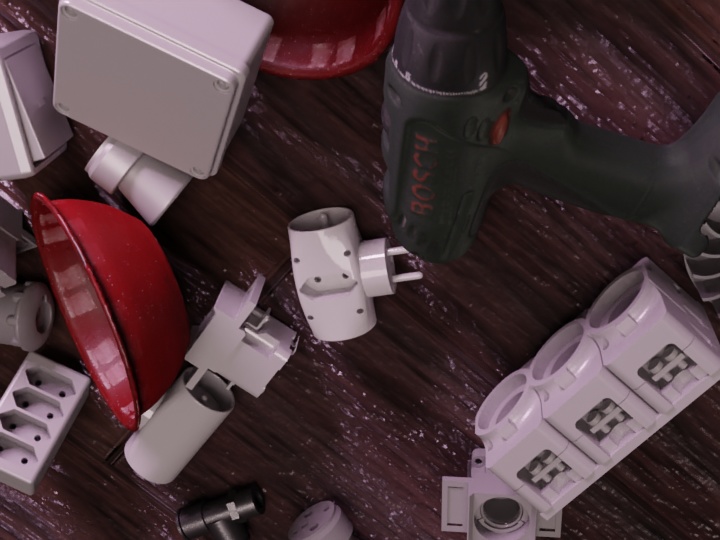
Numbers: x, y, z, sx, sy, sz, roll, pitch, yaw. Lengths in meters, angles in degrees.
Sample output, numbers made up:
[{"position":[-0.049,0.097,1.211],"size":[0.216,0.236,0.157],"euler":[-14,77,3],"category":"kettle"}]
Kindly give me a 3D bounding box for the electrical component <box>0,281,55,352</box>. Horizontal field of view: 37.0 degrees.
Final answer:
[{"position":[-0.245,0.029,0.736],"size":[0.062,0.048,0.048],"euler":[6,114,12],"category":"electrical component"}]

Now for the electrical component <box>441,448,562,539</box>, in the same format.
[{"position":[0.097,0.155,0.737],"size":[0.081,0.063,0.042],"euler":[2,113,6],"category":"electrical component"}]

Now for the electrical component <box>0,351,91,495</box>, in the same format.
[{"position":[-0.232,0.113,0.759],"size":[0.047,0.083,0.075],"euler":[26,152,-4],"category":"electrical component"}]

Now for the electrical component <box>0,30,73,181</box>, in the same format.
[{"position":[-0.223,-0.108,0.664],"size":[0.061,0.061,0.096],"euler":[-6,112,9],"category":"electrical component"}]

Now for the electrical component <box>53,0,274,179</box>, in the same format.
[{"position":[-0.117,-0.119,0.624],"size":[0.109,0.056,0.108],"euler":[25,149,-4],"category":"electrical component"}]

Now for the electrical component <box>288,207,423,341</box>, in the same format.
[{"position":[0.000,0.000,0.694],"size":[0.079,0.043,0.077],"euler":[-8,112,10],"category":"electrical component"}]

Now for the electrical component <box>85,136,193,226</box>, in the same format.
[{"position":[-0.140,-0.062,0.683],"size":[0.055,0.045,0.045],"euler":[39,112,-10],"category":"electrical component"}]

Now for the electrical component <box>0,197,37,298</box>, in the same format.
[{"position":[-0.288,-0.005,0.709],"size":[0.121,0.063,0.078],"euler":[-18,150,14],"category":"electrical component"}]

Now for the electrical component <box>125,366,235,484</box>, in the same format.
[{"position":[-0.141,0.098,0.752],"size":[0.079,0.044,0.077],"euler":[37,112,-9],"category":"electrical component"}]

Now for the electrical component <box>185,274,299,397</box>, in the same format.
[{"position":[-0.080,0.048,0.726],"size":[0.064,0.042,0.081],"euler":[33,113,-12],"category":"electrical component"}]

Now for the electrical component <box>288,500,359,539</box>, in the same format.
[{"position":[-0.020,0.202,0.782],"size":[0.045,0.045,0.055],"euler":[-30,106,18],"category":"electrical component"}]

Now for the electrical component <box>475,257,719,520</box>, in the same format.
[{"position":[0.147,0.071,0.681],"size":[0.062,0.089,0.150],"euler":[40,112,-10],"category":"electrical component"}]
